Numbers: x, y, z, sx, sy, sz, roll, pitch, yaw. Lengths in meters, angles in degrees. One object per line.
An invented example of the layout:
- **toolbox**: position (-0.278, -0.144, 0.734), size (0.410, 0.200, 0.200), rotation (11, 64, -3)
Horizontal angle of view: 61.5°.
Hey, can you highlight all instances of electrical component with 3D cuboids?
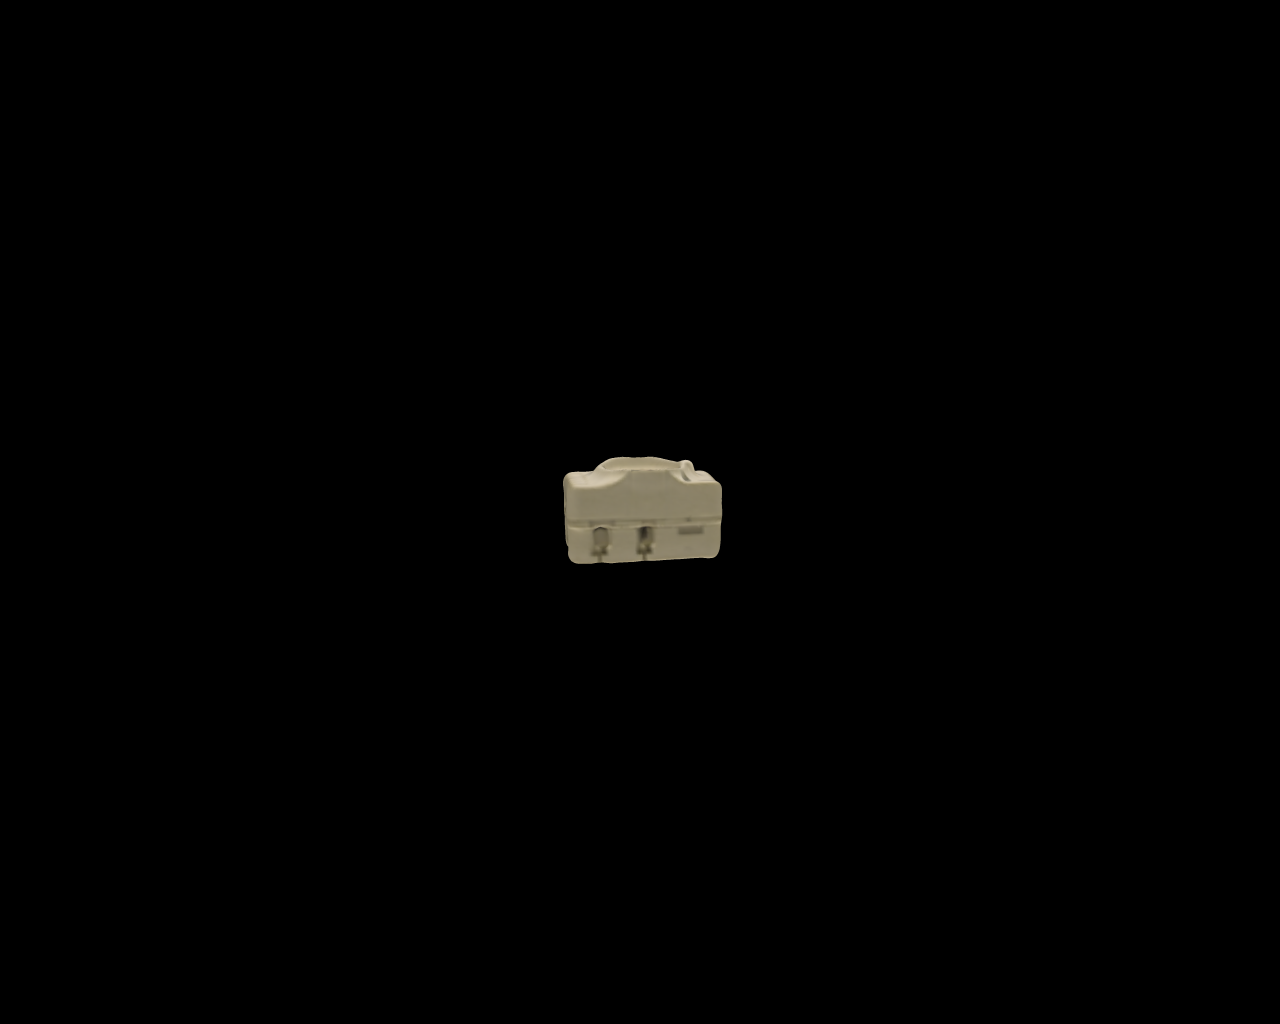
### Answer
- **electrical component**: position (0.001, -0.003, 0.650), size (0.089, 0.055, 0.050), rotation (-1, 12, -7)
